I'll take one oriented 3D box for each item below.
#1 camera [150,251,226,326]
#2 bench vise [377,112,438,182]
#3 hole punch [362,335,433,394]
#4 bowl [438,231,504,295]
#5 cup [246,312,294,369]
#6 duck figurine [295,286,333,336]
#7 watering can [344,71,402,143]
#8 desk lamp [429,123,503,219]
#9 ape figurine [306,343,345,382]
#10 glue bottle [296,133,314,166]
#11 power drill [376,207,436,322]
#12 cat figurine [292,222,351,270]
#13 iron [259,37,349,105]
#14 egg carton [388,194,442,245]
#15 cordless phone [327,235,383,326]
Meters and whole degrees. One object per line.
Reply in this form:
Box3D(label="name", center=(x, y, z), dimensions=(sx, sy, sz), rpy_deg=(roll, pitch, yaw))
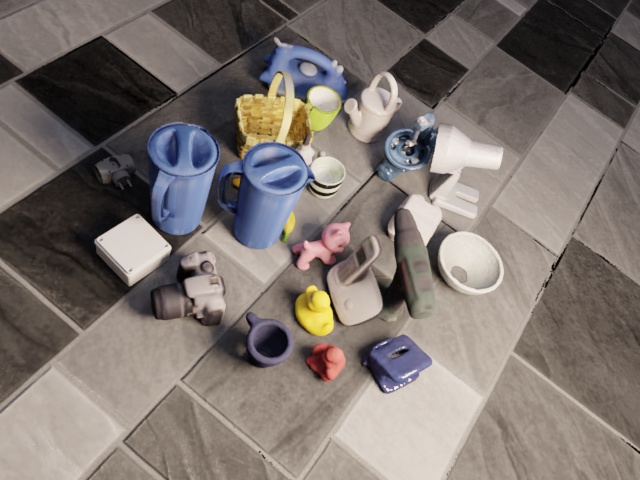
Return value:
Box3D(label="camera", center=(-0.264, 0.097, 1.132), dimensions=(0.137, 0.100, 0.143), rpy_deg=(-9, 62, -23))
Box3D(label="bench vise", center=(0.245, -0.263, 1.457), dimensions=(0.121, 0.219, 0.208), rpy_deg=(34, 55, 4))
Box3D(label="hole punch", center=(0.159, 0.249, 1.184), dimensions=(0.109, 0.091, 0.101), rpy_deg=(-21, 67, -28))
Box3D(label="bowl", center=(0.348, 0.067, 1.372), dimensions=(0.168, 0.074, 0.167), rpy_deg=(9, 57, -13))
Box3D(label="cup", center=(-0.113, 0.203, 1.120), dimensions=(0.092, 0.095, 0.117), rpy_deg=(-31, 72, -31))
Box3D(label="duck figurine", center=(-0.004, 0.144, 1.199), dimensions=(0.078, 0.086, 0.104), rpy_deg=(-20, 67, -28))
Box3D(label="watering can", center=(0.143, -0.350, 1.493), dimensions=(0.101, 0.194, 0.173), rpy_deg=(42, 56, 11))
Box3D(label="desk lamp", center=(0.350, -0.181, 1.444), dimensions=(0.203, 0.213, 0.118), rpy_deg=(20, 55, -5))
Box3D(label="ape figurine", center=(0.020, 0.239, 1.144), dimensions=(0.076, 0.092, 0.077), rpy_deg=(3, 58, -17))
Box3D(label="glue bottle", center=(-0.045, -0.190, 1.342), dimensions=(0.078, 0.173, 0.037), rpy_deg=(-33, 73, -32))
Box3D(label="power drill", center=(0.171, 0.076, 1.225), dimensions=(0.076, 0.208, 0.229), rpy_deg=(-4, 60, -20))
Box3D(label="cat figurine", center=(0.012, 0.005, 1.273), dimensions=(0.128, 0.117, 0.067), rpy_deg=(-12, 63, -24))
Box3D(label="iron", center=(-0.025, -0.454, 1.535), dimensions=(0.258, 0.141, 0.118), rpy_deg=(13, 56, -10))
Box3D(label="egg carton", center=(0.233, -0.045, 1.407), dimensions=(0.107, 0.069, 0.150), rpy_deg=(33, 55, 4))
Box3D(label="cordless phone", center=(0.090, 0.086, 1.206), dimensions=(0.094, 0.185, 0.147), rpy_deg=(-9, 62, -23))
